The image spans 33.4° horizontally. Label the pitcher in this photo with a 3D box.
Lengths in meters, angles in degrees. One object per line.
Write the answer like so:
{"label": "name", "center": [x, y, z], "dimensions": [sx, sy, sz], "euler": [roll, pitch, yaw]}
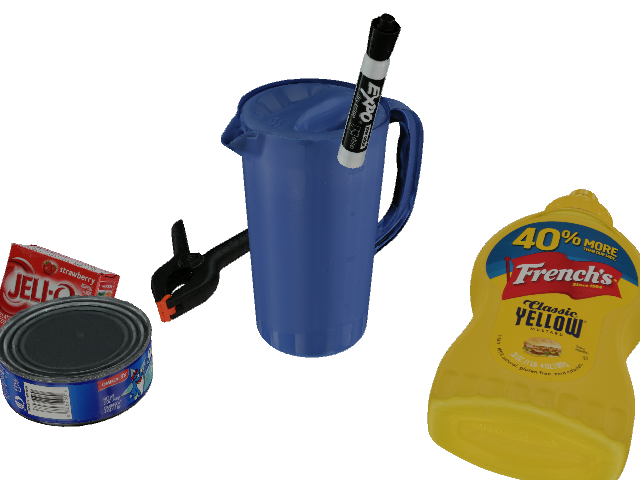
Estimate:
{"label": "pitcher", "center": [0.003, -0.019, 0.983], "dimensions": [0.149, 0.243, 0.144], "euler": [11, 33, 17]}

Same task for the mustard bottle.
{"label": "mustard bottle", "center": [0.125, 0.037, 0.568], "dimensions": [0.096, 0.058, 0.191], "euler": [10, 43, 17]}

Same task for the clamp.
{"label": "clamp", "center": [-0.137, 0.030, 1.246], "dimensions": [0.120, 0.039, 0.171], "euler": [-6, 38, 18]}

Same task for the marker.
{"label": "marker", "center": [0.031, -0.096, 0.698], "dimensions": [0.020, 0.020, 0.121], "euler": [0, -42, -13]}

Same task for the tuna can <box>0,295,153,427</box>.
{"label": "tuna can", "center": [-0.137, 0.067, 0.600], "dimensions": [0.086, 0.034, 0.086], "euler": [1, 28, 0]}

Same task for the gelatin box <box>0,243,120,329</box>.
{"label": "gelatin box", "center": [-0.200, 0.048, 0.799], "dimensions": [0.089, 0.073, 0.030], "euler": [18, 4, 25]}
